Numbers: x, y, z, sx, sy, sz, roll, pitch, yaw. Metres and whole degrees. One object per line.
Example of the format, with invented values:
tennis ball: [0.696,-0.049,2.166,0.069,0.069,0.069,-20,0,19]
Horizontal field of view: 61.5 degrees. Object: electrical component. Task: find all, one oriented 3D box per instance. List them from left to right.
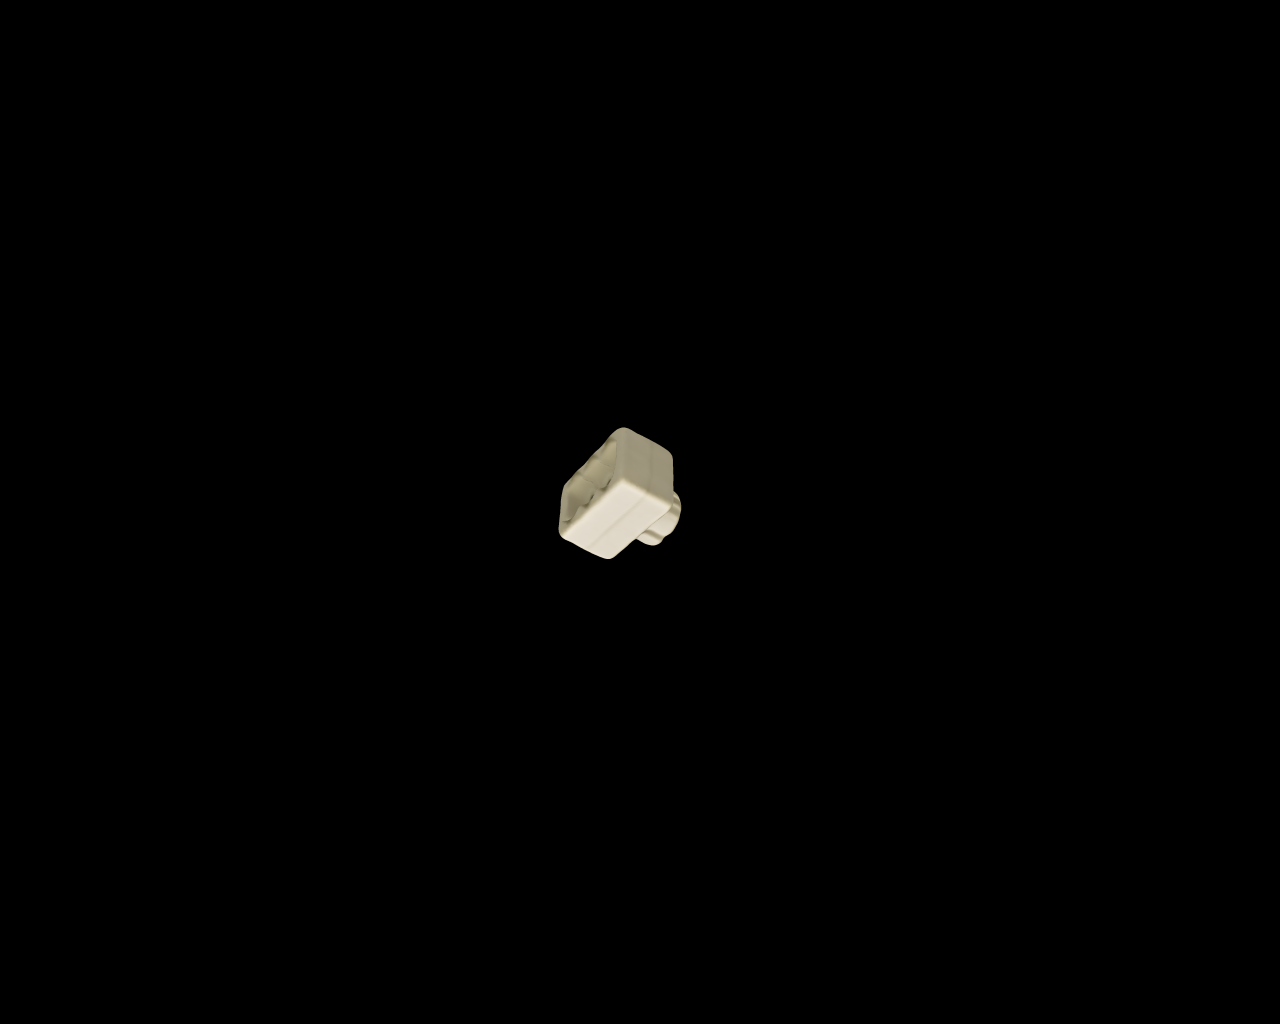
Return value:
electrical component: [0.001,-0.003,0.650,0.077,0.047,0.065,27,-49,-26]
